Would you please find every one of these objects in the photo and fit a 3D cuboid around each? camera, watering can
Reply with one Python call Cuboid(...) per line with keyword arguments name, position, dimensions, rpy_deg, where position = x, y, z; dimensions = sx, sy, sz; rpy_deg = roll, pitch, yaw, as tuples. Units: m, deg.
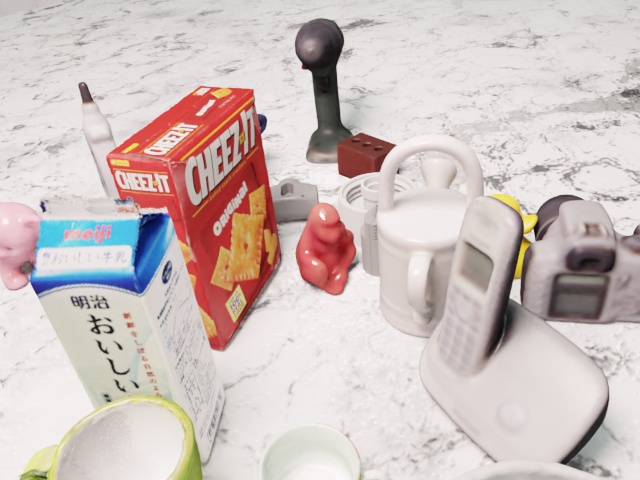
Cuboid(name="camera", position=(0.274, 0.004, 0.576), dimensions=(0.143, 0.101, 0.137), rpy_deg=(1, 36, 11))
Cuboid(name="watering can", position=(0.103, -0.015, 0.548), dimensions=(0.101, 0.194, 0.172), rpy_deg=(-8, 35, -2))

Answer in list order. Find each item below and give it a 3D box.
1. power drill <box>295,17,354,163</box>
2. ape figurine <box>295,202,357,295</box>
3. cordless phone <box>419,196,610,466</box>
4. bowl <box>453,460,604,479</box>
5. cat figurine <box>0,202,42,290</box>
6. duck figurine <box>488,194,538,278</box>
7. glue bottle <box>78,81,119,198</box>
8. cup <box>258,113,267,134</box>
Cuboid(name="power drill", position=(0.007, -0.227, 0.853), dimensions=(0.075, 0.209, 0.229), rpy_deg=(-2, 35, 6))
Cuboid(name="ape figurine", position=(0.006, 0.002, 0.628), dimensions=(0.078, 0.092, 0.075), rpy_deg=(-27, 40, -27))
Cuboid(name="cordless phone", position=(0.145, 0.070, 0.428), dimensions=(0.094, 0.185, 0.147), rpy_deg=(-24, 39, -23))
Cuboid(name="bowl", position=(0.128, 0.215, 0.319), dimensions=(0.167, 0.075, 0.167), rpy_deg=(-4, 35, 3))
Cuboid(name="cat figurine", position=(-0.372, -0.010, 0.682), dimensions=(0.127, 0.118, 0.067), rpy_deg=(22, 44, 34))
Cuboid(name="duck figurine", position=(0.186, -0.011, 0.624), dimensions=(0.104, 0.086, 0.078), rpy_deg=(9, 38, 21))
Cuboid(name="glue bottle", position=(-0.306, -0.137, 0.805), dimensions=(0.037, 0.173, 0.078), rpy_deg=(-22, 38, -21))
Cuboid(name="cup", position=(-0.122, -0.128, 0.832), dimensions=(0.118, 0.095, 0.091), rpy_deg=(-30, 41, -30))
